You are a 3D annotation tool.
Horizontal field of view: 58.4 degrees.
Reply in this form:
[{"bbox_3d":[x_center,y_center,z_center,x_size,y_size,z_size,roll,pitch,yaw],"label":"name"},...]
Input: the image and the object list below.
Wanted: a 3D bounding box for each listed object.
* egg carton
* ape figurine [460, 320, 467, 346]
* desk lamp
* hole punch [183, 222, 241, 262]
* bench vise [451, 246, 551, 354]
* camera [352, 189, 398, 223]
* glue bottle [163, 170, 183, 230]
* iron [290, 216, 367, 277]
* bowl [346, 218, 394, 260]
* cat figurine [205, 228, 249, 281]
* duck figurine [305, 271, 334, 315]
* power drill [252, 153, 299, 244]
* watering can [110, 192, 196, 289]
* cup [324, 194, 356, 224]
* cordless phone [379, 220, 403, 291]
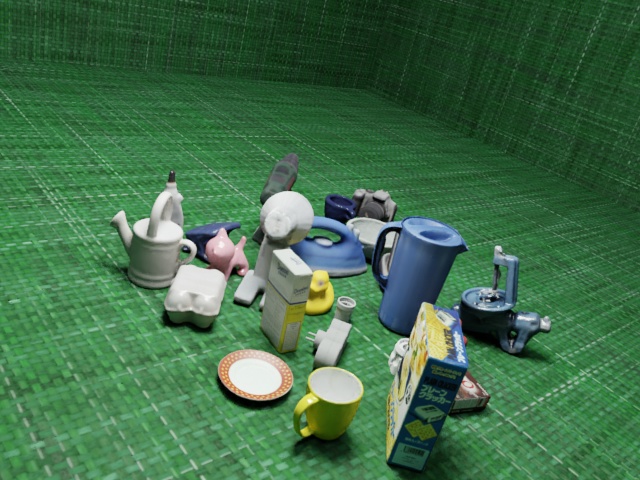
[{"bbox_3d":[-0.244,0.107,1.128,0.107,0.069,0.150,12,25,-7],"label":"egg carton"},{"bbox_3d":[0.273,0.201,1.200,0.077,0.092,0.076,22,26,14],"label":"ape figurine"},{"bbox_3d":[-0.093,0.014,1.236,0.118,0.213,0.203,16,25,2],"label":"desk lamp"},{"bbox_3d":[-0.254,-0.010,1.341,0.100,0.091,0.109,27,27,24],"label":"hole punch"},{"bbox_3d":[0.418,0.128,1.282,0.207,0.220,0.121,15,25,0],"label":"bench vise"},{"bbox_3d":[0.154,-0.100,1.749,0.143,0.101,0.137,22,26,15],"label":"camera"},{"bbox_3d":[-0.352,-0.082,1.336,0.078,0.173,0.037,-5,31,-37],"label":"glue bottle"},{"bbox_3d":[0.013,0.005,1.401,0.259,0.141,0.118,6,26,-19],"label":"iron"},{"bbox_3d":[0.144,0.008,1.551,0.167,0.075,0.167,13,25,-6],"label":"bowl"},{"bbox_3d":[-0.206,0.028,1.257,0.067,0.118,0.128,28,28,26],"label":"cat figurine"},{"bbox_3d":[-0.003,0.106,1.248,0.077,0.086,0.105,27,27,25],"label":"duck figurine"},{"bbox_3d":[-0.111,-0.101,1.472,0.075,0.208,0.229,16,25,1],"label":"power drill"},{"bbox_3d":[-0.338,-0.008,1.165,0.173,0.194,0.100,6,26,-18],"label":"watering can"},{"bbox_3d":[0.057,-0.066,1.629,0.092,0.095,0.117,-4,31,-35],"label":"cup"},{"bbox_3d":[0.224,0.043,1.390,0.148,0.185,0.094,3,28,-25],"label":"cordless phone"}]
